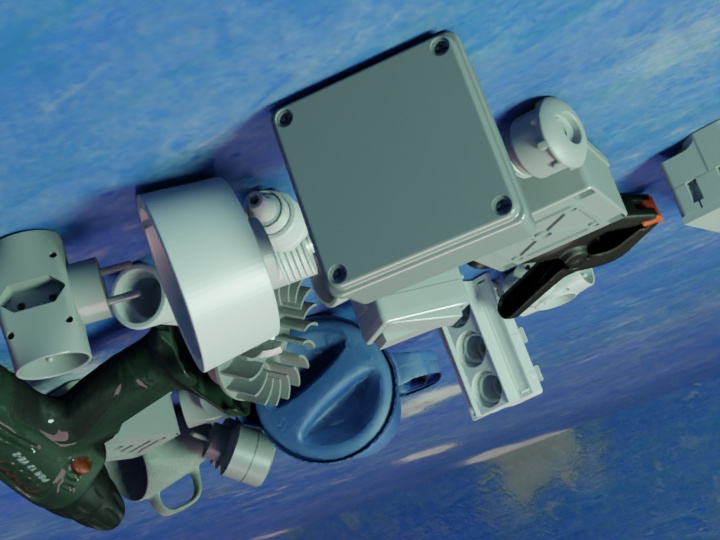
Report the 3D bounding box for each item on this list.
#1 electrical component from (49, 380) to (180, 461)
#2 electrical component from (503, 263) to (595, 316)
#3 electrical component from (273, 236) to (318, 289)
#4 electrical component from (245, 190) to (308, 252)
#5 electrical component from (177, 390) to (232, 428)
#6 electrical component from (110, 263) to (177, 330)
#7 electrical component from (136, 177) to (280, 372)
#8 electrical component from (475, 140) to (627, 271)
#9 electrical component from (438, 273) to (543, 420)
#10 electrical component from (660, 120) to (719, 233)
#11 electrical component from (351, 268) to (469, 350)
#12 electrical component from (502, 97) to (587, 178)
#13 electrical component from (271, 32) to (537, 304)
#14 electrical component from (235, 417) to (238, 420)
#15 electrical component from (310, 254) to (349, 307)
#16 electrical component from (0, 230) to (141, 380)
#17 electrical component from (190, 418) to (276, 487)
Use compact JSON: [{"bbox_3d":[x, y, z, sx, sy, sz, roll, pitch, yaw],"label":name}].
[{"bbox_3d":[-0.231,0.136,0.976,0.078,0.057,0.113,-31,159,35],"label":"electrical component"},{"bbox_3d":[0.171,0.009,1.020,0.077,0.044,0.079,-28,160,29],"label":"electrical component"},{"bbox_3d":[-0.064,-0.008,0.722,0.081,0.043,0.043,-20,163,4],"label":"electrical component"},{"bbox_3d":[-0.055,-0.034,0.666,0.035,0.035,0.061,-21,161,9],"label":"electrical component"},{"bbox_3d":[-0.136,0.122,1.041,0.077,0.044,0.079,-16,176,-7],"label":"electrical component"},{"bbox_3d":[-0.136,0.020,0.741,0.044,0.044,0.065,-24,167,17],"label":"electrical component"},{"bbox_3d":[-0.081,-0.002,0.621,0.060,0.108,0.108,-21,164,-15],"label":"electrical component"},{"bbox_3d":[0.121,-0.049,0.763,0.109,0.056,0.109,-25,162,21],"label":"electrical component"},{"bbox_3d":[0.125,0.074,1.042,0.063,0.121,0.079,-5,159,-46],"label":"electrical component"},{"bbox_3d":[0.318,-0.077,0.873,0.089,0.061,0.150,-30,160,33],"label":"electrical component"},{"bbox_3d":[0.047,0.024,0.907,0.096,0.061,0.061,-12,162,-20],"label":"electrical component"},{"bbox_3d":[0.109,-0.078,0.684,0.062,0.048,0.048,-24,164,41],"label":"electrical component"},{"bbox_3d":[0.023,-0.051,0.566,0.109,0.108,0.056,-23,166,13],"label":"electrical component"},{"bbox_3d":[-0.112,0.156,1.172,0.047,0.055,0.055,-13,163,-6],"label":"electrical component"},{"bbox_3d":[0.000,0.000,0.821,0.065,0.044,0.044,-14,163,-30],"label":"electrical component"},{"bbox_3d":[-0.169,0.015,0.626,0.079,0.077,0.043,-16,163,-9],"label":"electrical component"},{"bbox_3d":[-0.135,0.175,1.078,0.074,0.052,0.138,22,172,-12],"label":"electrical component"}]
